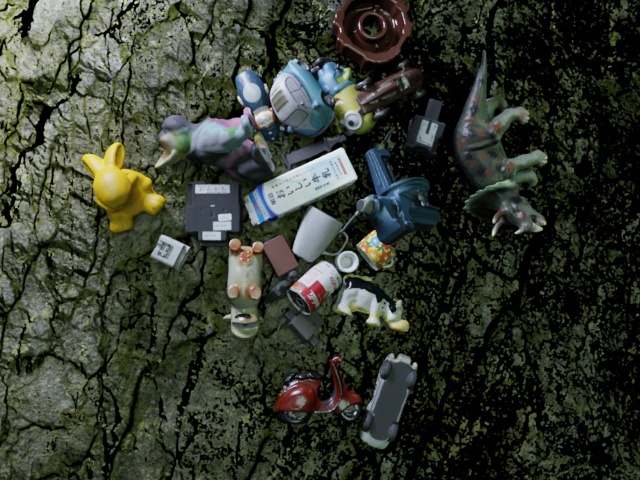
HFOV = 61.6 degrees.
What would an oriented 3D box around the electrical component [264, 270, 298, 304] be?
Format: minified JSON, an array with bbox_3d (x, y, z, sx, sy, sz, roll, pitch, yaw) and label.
[{"bbox_3d":[-0.083,0.100,1.122,0.021,0.094,0.063,43,45,-1],"label":"electrical component"}]

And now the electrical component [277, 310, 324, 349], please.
[{"bbox_3d":[-0.040,0.180,1.135,0.102,0.045,0.078,43,55,-6],"label":"electrical component"}]

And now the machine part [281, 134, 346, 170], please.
[{"bbox_3d":[-0.013,-0.193,1.145,0.139,0.084,0.039,-23,110,1],"label":"machine part"}]

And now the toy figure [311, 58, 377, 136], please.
[{"bbox_3d":[0.054,-0.308,1.153,0.089,0.082,0.180,-32,88,-10],"label":"toy figure"}]

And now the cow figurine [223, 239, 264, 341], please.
[{"bbox_3d":[-0.155,0.107,1.095,0.085,0.127,0.195,1,73,-8],"label":"cow figurine"}]

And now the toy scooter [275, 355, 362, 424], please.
[{"bbox_3d":[-0.002,0.308,1.116,0.184,0.075,0.135,1,87,-10],"label":"toy scooter"}]

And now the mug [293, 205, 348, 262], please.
[{"bbox_3d":[-0.002,-0.003,1.135,0.109,0.081,0.107,32,95,-10],"label":"mug"}]

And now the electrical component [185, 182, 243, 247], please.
[{"bbox_3d":[-0.218,-0.053,1.112,0.115,0.058,0.134,1,87,1],"label":"electrical component"}]

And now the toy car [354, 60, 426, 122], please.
[{"bbox_3d":[0.154,-0.321,1.144,0.202,0.053,0.089,-33,99,-36],"label":"toy car"}]

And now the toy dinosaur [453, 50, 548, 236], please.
[{"bbox_3d":[0.364,-0.194,1.171,0.192,0.131,0.404,-24,84,-8],"label":"toy dinosaur"}]

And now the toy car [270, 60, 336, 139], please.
[{"bbox_3d":[-0.048,-0.289,1.111,0.103,0.109,0.161,-28,87,-49],"label":"toy car"}]

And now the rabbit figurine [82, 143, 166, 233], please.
[{"bbox_3d":[-0.386,-0.104,1.042,0.122,0.173,0.162,-21,94,-4],"label":"rabbit figurine"}]

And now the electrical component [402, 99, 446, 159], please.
[{"bbox_3d":[0.233,-0.246,1.186,0.075,0.048,0.119,14,85,-6],"label":"electrical component"}]

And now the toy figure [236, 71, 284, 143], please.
[{"bbox_3d":[-0.130,-0.280,1.142,0.064,0.058,0.154,-24,92,31],"label":"toy figure"}]

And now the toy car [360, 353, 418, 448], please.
[{"bbox_3d":[0.146,0.339,1.142,0.073,0.056,0.201,21,83,1],"label":"toy car"}]

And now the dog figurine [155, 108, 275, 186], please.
[{"bbox_3d":[-0.221,-0.177,1.098,0.219,0.108,0.191,-17,120,9],"label":"dog figurine"}]

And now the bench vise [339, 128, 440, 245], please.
[{"bbox_3d":[0.143,-0.103,1.120,0.223,0.129,0.241,-2,62,-30],"label":"bench vise"}]

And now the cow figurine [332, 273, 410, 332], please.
[{"bbox_3d":[0.118,0.135,1.145,0.167,0.068,0.098,20,79,-7],"label":"cow figurine"}]

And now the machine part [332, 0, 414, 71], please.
[{"bbox_3d":[0.114,-0.463,1.180,0.179,0.056,0.179,0,86,-6],"label":"machine part"}]
